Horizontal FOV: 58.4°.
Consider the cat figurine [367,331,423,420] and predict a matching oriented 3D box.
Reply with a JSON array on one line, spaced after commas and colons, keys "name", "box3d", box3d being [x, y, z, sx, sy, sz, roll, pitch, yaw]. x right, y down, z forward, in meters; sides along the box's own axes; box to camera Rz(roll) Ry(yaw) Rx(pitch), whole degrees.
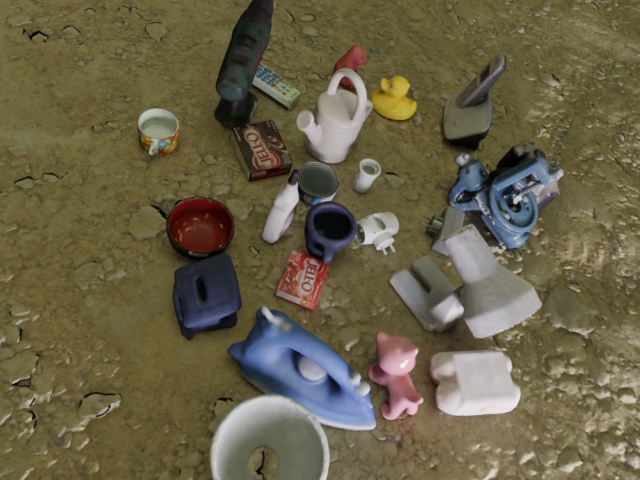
[{"name": "cat figurine", "box3d": [0.126, 0.207, 0.906, 0.067, 0.117, 0.127, -12, 64, -23]}]

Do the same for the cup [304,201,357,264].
[{"name": "cup", "box3d": [0.009, 0.004, 1.009, 0.092, 0.095, 0.118, 12, 57, -10]}]

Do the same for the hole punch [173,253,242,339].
[{"name": "hole punch", "box3d": [-0.180, 0.087, 0.903, 0.101, 0.091, 0.108, -7, 62, -21]}]

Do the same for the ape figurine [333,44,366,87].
[{"name": "ape figurine", "box3d": [0.074, -0.392, 1.273, 0.076, 0.092, 0.078, 22, 56, -3]}]

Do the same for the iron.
[{"name": "iron", "box3d": [-0.005, 0.191, 0.862, 0.258, 0.141, 0.119, 33, 56, 4]}]

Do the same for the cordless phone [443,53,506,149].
[{"name": "cordless phone", "box3d": [0.344, -0.302, 1.244, 0.094, 0.185, 0.147, 12, 57, -9]}]

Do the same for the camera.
[{"name": "camera", "box3d": [0.426, -0.141, 1.222, 0.137, 0.100, 0.143, -5, 61, -20]}]

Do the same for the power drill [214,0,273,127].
[{"name": "power drill", "box3d": [-0.147, -0.327, 1.096, 0.075, 0.208, 0.229, 16, 56, -6]}]

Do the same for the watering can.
[{"name": "watering can", "box3d": [0.034, -0.242, 1.107, 0.101, 0.194, 0.173, 36, 56, 7]}]

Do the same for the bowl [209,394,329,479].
[{"name": "bowl", "box3d": [-0.075, 0.310, 0.808, 0.168, 0.074, 0.167, 8, 58, -12]}]

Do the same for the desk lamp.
[{"name": "desk lamp", "box3d": [0.239, 0.081, 0.960, 0.118, 0.213, 0.203, -28, 71, -29]}]

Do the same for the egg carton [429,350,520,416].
[{"name": "egg carton", "box3d": [0.257, 0.238, 0.957, 0.150, 0.069, 0.107, 0, 60, -17]}]

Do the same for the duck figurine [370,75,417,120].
[{"name": "duck figurine", "box3d": [0.170, -0.320, 1.262, 0.104, 0.086, 0.077, 23, 56, -2]}]

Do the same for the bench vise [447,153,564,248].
[{"name": "bench vise", "box3d": [0.349, -0.100, 1.101, 0.207, 0.219, 0.122, 30, 56, 3]}]

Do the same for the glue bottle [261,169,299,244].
[{"name": "glue bottle", "box3d": [-0.060, -0.065, 0.983, 0.037, 0.173, 0.078, 28, 56, 2]}]
